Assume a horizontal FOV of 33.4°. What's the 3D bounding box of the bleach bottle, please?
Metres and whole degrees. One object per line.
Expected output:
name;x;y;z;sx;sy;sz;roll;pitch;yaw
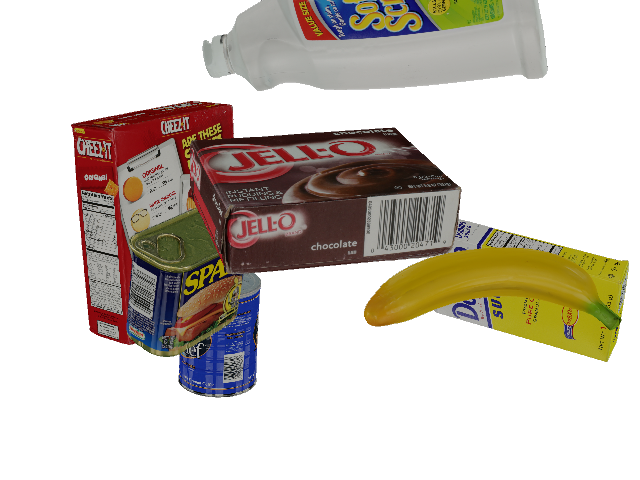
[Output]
bleach bottle;0.035;-0.151;0.794;0.251;0.102;0.068;-9;-30;12

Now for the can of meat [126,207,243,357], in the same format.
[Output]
can of meat;-0.102;0.031;0.826;0.057;0.084;0.101;27;33;26

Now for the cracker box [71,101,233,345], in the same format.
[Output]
cracker box;-0.161;-0.023;1.072;0.072;0.214;0.163;10;19;36

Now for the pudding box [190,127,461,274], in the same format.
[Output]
pudding box;-0.001;-0.022;0.517;0.113;0.039;0.090;-3;26;-16

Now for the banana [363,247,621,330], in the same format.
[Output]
banana;0.124;0.034;0.793;0.197;0.037;0.069;0;35;-11

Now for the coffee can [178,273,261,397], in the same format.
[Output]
coffee can;-0.130;0.115;1.367;0.103;0.140;0.103;3;19;-1

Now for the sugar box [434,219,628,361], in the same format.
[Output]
sugar box;0.195;0.045;1.009;0.176;0.093;0.048;13;34;21
